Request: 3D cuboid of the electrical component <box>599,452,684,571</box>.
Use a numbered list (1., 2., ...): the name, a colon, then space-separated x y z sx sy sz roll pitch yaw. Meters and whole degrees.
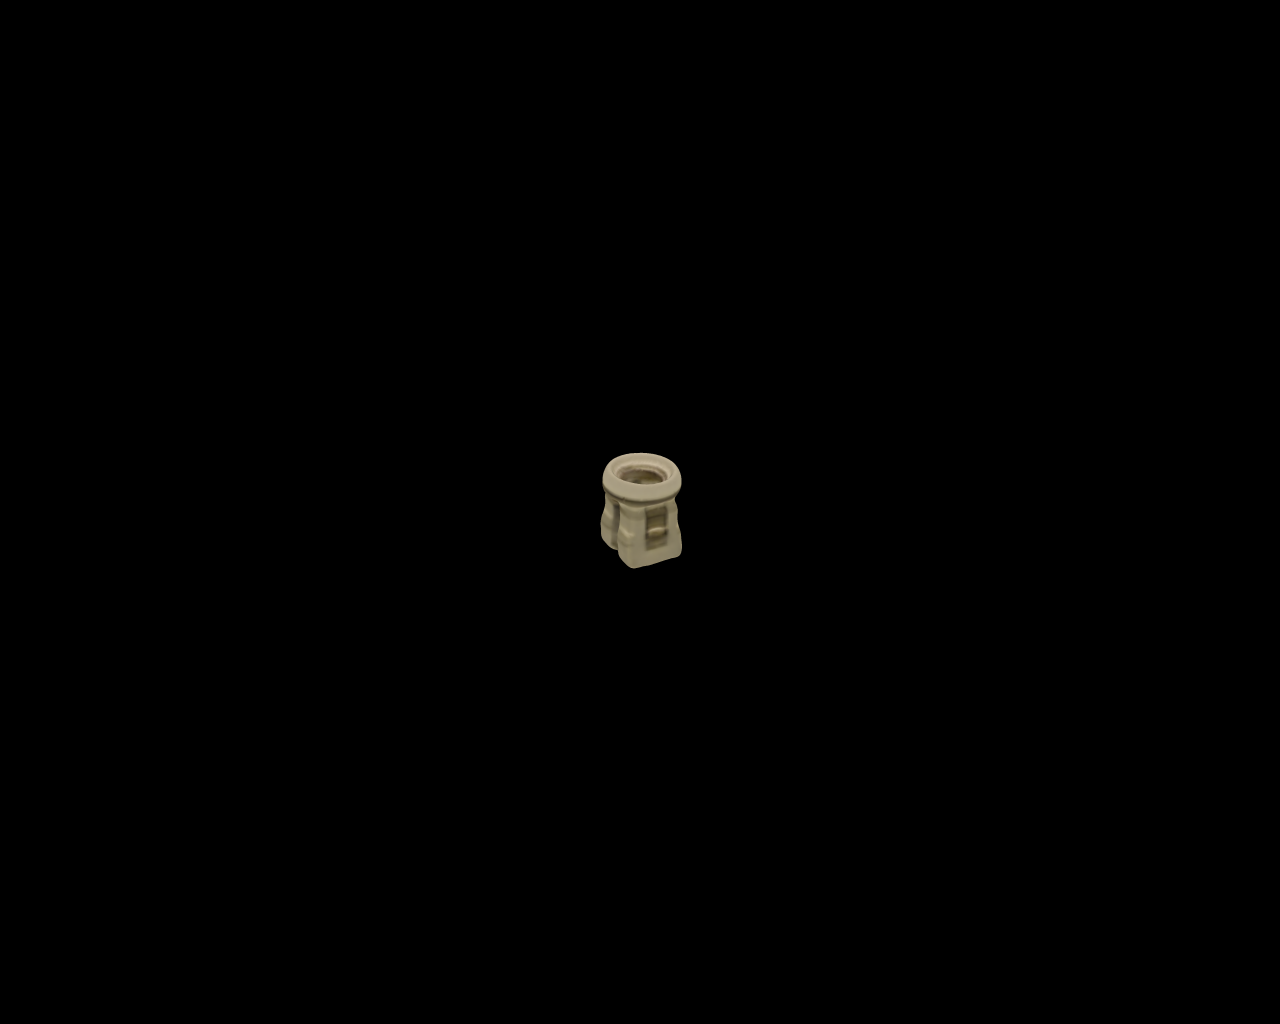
1. electrical component: 0.001 -0.003 0.650 0.048 0.055 0.066 -14 32 -24
